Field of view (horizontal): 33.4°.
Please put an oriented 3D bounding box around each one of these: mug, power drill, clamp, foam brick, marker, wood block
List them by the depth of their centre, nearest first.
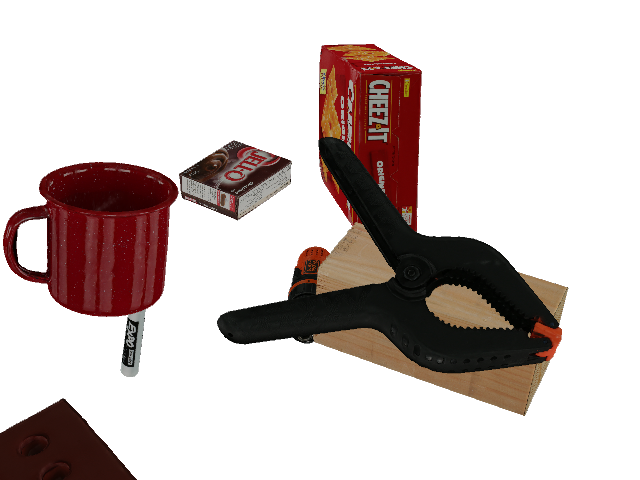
[{"bbox_3d":[-0.118,0.124,0.496,0.052,0.051,0.078,-29,43,-28],"label":"foam brick"},{"bbox_3d":[0.049,0.035,0.689,0.210,0.164,0.036,28,-24,15],"label":"clamp"},{"bbox_3d":[-0.158,0.001,0.733,0.117,0.081,0.093,-6,27,-27],"label":"mug"},{"bbox_3d":[0.106,0.068,0.971,0.206,0.091,0.090,18,38,19],"label":"wood block"},{"bbox_3d":[-0.194,0.093,1.112,0.020,0.121,0.020,9,35,-7],"label":"marker"},{"bbox_3d":[0.056,0.062,1.241,0.187,0.057,0.184,1,28,4],"label":"power drill"}]

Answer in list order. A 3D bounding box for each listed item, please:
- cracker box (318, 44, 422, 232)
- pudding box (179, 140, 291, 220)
[{"bbox_3d":[0.047,-0.114,1.127,0.072,0.164,0.214,-3,18,-8],"label":"cracker box"},{"bbox_3d":[-0.102,-0.075,1.295,0.090,0.039,0.113,20,39,27],"label":"pudding box"}]
